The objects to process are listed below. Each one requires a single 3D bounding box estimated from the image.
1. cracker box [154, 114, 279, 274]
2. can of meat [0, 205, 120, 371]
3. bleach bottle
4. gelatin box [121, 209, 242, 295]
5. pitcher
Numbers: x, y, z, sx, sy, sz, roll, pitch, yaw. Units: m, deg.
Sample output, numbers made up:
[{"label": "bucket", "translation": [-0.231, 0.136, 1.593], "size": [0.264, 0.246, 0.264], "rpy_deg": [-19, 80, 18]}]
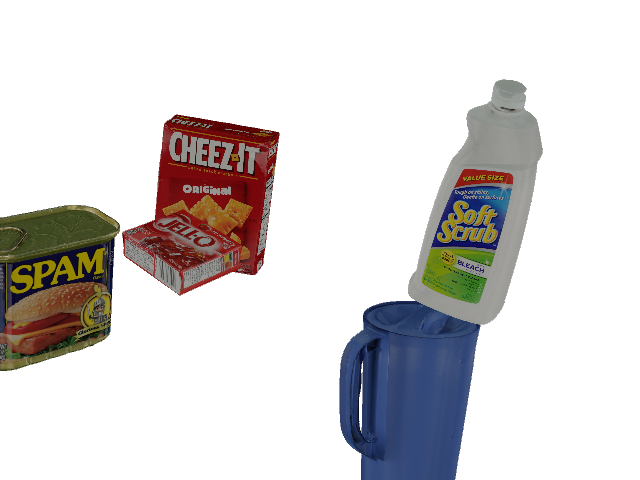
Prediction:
[{"label": "cracker box", "translation": [-0.158, -0.066, 1.593], "size": [0.164, 0.214, 0.072], "rpy_deg": [10, 19, 6]}, {"label": "can of meat", "translation": [-0.186, 0.030, 0.706], "size": [0.101, 0.084, 0.058], "rpy_deg": [-15, 31, -42]}, {"label": "bleach bottle", "translation": [0.154, -0.041, 1.045], "size": [0.103, 0.251, 0.068], "rpy_deg": [22, 37, 21]}, {"label": "gelatin box", "translation": [-0.128, 0.008, 0.987], "size": [0.073, 0.030, 0.089], "rpy_deg": [-24, 41, -39]}, {"label": "pitcher", "translation": [0.099, 0.200, 1.233], "size": [0.149, 0.243, 0.145], "rpy_deg": [5, 14, 7]}]
